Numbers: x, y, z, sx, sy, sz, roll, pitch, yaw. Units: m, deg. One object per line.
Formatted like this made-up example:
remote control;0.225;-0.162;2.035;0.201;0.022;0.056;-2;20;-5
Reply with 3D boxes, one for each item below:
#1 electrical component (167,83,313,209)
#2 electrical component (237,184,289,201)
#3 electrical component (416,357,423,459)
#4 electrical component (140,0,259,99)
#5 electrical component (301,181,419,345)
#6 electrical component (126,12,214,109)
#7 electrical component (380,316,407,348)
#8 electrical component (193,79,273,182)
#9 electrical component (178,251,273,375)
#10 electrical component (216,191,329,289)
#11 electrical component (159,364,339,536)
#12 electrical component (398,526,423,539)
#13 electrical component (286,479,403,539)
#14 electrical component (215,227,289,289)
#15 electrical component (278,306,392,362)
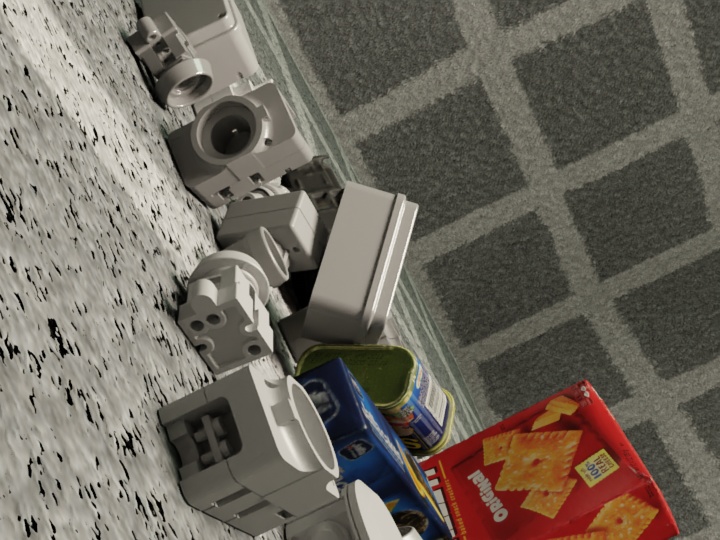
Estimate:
electrical component;-0.089;-0.092;0.795;0.050;0.089;0.055;66;5;20
electrical component;-0.085;-0.054;0.919;0.048;0.048;0.062;65;13;11
electrical component;0.034;0.133;1.036;0.100;0.048;0.099;-1;85;-84
electrical component;-0.139;-0.204;0.918;0.113;0.078;0.057;-111;175;-47
electrical component;0.000;0.000;0.814;0.078;0.057;0.113;108;-2;-65
electrical component;-0.144;-0.159;0.831;0.055;0.048;0.066;58;3;16
electrical component;0.005;0.064;1.148;0.150;0.062;0.089;65;5;16
electrical component;-0.108;-0.147;0.976;0.138;0.074;0.052;65;5;10
electrical component;-0.076;0.021;0.618;0.055;0.048;0.066;-96;161;-53
electrical component;-0.069;-0.012;0.790;0.047;0.066;0.076;60;33;-39
electrical component;-0.047;0.087;0.515;0.050;0.056;0.089;67;6;28
electrical component;0.026;0.207;0.728;0.066;0.048;0.055;1;71;-85
electrical component;-0.003;0.164;0.608;0.080;0.051;0.080;63;5;-10
electrical component;-0.077;-0.002;0.717;0.040;0.046;0.040;63;5;-10
electrical component;-0.011;0.057;0.881;0.075;0.083;0.047;64;5;3
